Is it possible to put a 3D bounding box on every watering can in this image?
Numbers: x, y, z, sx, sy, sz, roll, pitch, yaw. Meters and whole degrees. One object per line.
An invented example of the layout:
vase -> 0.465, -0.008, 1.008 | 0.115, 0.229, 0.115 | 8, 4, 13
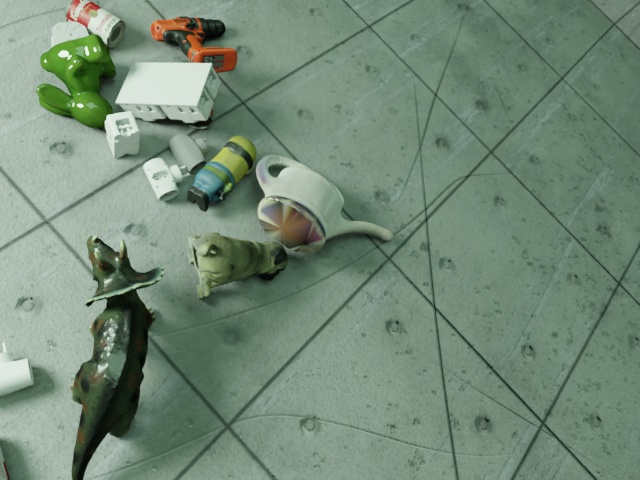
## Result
watering can -> 0.003, -0.055, 1.093 | 0.347, 0.102, 0.229 | 34, 38, -6
